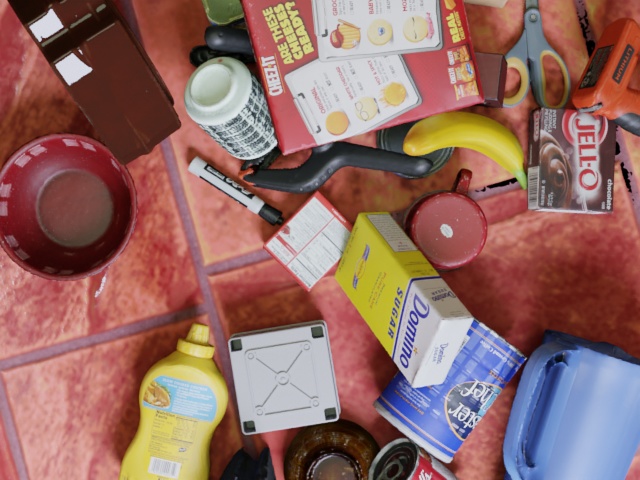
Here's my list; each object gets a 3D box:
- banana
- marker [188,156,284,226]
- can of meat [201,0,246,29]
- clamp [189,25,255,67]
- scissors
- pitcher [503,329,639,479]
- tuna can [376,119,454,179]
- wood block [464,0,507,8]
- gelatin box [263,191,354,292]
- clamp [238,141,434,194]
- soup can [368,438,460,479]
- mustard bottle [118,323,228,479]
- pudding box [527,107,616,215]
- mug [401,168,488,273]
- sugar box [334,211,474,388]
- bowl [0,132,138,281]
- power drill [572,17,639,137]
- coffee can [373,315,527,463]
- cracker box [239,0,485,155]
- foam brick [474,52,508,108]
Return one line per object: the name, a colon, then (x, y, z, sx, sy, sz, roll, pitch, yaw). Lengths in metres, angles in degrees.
banana: (0.158, -0.105, 1.133, 0.037, 0.197, 0.069, -41, 52, 38)
marker: (-0.092, -0.053, 1.188, 0.121, 0.020, 0.020, 34, 90, 1)
can of meat: (-0.077, -0.261, 1.159, 0.102, 0.084, 0.057, -21, 89, 1)
clamp: (-0.059, -0.208, 1.161, 0.171, 0.120, 0.039, 0, 93, -24)
scissors: (0.219, -0.234, 1.186, 0.096, 0.016, 0.202, -17, 89, 1)
pitcher: (0.257, 0.221, 1.120, 0.149, 0.145, 0.243, 18, 93, 6)
tuna can: (0.105, -0.110, 1.178, 0.086, 0.034, 0.086, 0, 89, 1)
wood block: (0.108, -0.317, 1.152, 0.206, 0.091, 0.090, 8, 89, 2)
gelatin box: (-0.008, 0.002, 1.181, 0.073, 0.030, 0.089, 45, 91, 0)
clamp: (0.006, -0.119, 1.164, 0.210, 0.036, 0.164, -18, 70, 15)
soup can: (0.109, 0.266, 1.138, 0.102, 0.069, 0.068, 42, 90, -27)
mustard bottle: (-0.152, 0.185, 1.167, 0.096, 0.058, 0.191, 14, 90, 1)
pudding box: (0.274, -0.086, 1.163, 0.090, 0.039, 0.113, 3, 91, -12)
mug: (0.140, -0.021, 1.152, 0.093, 0.081, 0.117, 22, 90, 1)
sugar box: (0.082, 0.058, 1.104, 0.048, 0.176, 0.093, -2, 128, -29)
bowl: (-0.276, -0.036, 1.174, 0.162, 0.055, 0.162, 0, 89, 1)
power drill: (0.377, -0.159, 1.142, 0.187, 0.057, 0.184, 29, 82, -13)
coffee can: (0.138, 0.151, 1.139, 0.103, 0.103, 0.140, 37, 90, 1)
cracker box: (0.042, -0.193, 1.076, 0.213, 0.072, 0.164, -15, 101, -4)
foam brick: (0.161, -0.175, 1.159, 0.078, 0.053, 0.051, 8, 91, 16)
